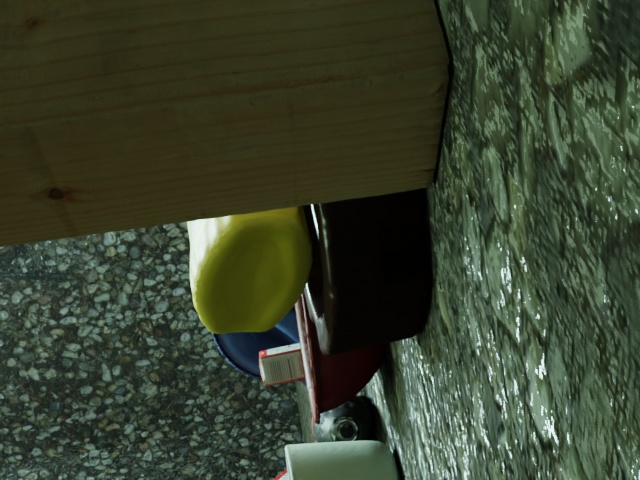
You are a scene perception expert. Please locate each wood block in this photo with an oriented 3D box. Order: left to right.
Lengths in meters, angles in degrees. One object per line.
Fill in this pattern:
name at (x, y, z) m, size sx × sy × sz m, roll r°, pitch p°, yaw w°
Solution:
wood block at (-0.060, -0.066, 0.439) m, size 0.091 × 0.206 × 0.090 m, roll 89°, pitch 172°, yaw -61°

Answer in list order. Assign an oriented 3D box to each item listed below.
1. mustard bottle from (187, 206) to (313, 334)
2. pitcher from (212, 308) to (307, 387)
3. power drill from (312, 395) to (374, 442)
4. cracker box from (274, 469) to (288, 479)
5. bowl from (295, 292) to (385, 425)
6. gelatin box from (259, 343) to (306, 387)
mustard bottle at (-0.049, -0.051, 0.572) m, size 0.096 × 0.058 × 0.191 m, roll 104°, pitch 158°, yaw -49°
pitcher at (-0.037, 0.094, 1.168) m, size 0.243 × 0.145 × 0.149 m, roll 81°, pitch -160°, yaw -84°
power drill at (0.028, 0.222, 0.900) m, size 0.184 × 0.057 × 0.187 m, roll 80°, pitch -175°, yaw -85°
cracker box at (-0.014, 0.308, 1.009) m, size 0.213 × 0.072 × 0.164 m, roll -17°, pitch -79°, yaw -69°
bowl at (0.011, 0.048, 0.764) m, size 0.162 × 0.055 × 0.162 m, roll 172°, pitch 90°, yaw -86°
gelatin box at (-0.012, 0.112, 0.993) m, size 0.073 × 0.089 × 0.030 m, roll 162°, pitch 97°, yaw -86°
